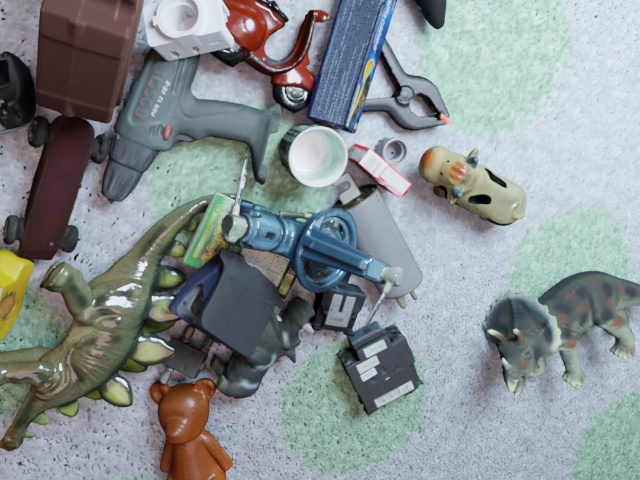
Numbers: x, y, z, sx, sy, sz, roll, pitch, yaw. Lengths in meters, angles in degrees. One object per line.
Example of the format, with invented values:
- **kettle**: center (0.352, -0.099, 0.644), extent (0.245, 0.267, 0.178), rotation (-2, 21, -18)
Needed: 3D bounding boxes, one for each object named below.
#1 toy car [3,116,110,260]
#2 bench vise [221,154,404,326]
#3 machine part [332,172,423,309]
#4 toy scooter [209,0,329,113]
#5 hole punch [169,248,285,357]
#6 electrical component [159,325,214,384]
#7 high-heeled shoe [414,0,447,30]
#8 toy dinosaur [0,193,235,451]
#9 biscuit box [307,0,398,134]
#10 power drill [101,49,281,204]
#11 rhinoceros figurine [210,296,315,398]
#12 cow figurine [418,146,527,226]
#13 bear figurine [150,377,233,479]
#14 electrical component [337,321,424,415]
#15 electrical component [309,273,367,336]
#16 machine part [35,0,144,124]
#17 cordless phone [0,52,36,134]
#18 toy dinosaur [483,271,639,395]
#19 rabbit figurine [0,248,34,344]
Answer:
- **toy car**: center (-0.344, -0.066, 0.696), extent (0.089, 0.053, 0.202), rotation (9, 114, -41)
- **bench vise**: center (-0.006, 0.008, 0.699), extent (0.223, 0.241, 0.129), rotation (31, 82, -51)
- **machine part**: center (0.090, 0.004, 0.825), extent (0.079, 0.079, 0.243), rotation (-32, 109, -4)
- **toy scooter**: center (-0.062, -0.269, 0.710), extent (0.183, 0.075, 0.135), rotation (32, 97, -23)
- **hole punch**: center (-0.130, 0.086, 0.746), extent (0.142, 0.092, 0.116), rotation (45, 61, -35)
- **electrical component**: center (-0.201, 0.179, 0.809), extent (0.063, 0.021, 0.094), rotation (25, 76, 11)
- **high-heeled shoe**: center (0.076, -0.384, 0.713), extent (0.145, 0.086, 0.248), rotation (-23, 108, -1)
- **toy dinosaur**: center (-0.292, 0.103, 0.747), extent (0.198, 0.105, 0.471), rotation (33, 90, -28)
- **biscuit box**: center (0.045, -0.251, 0.731), extent (0.063, 0.059, 0.202), rotation (19, 96, 15)
- **power drill**: center (-0.167, -0.137, 0.725), extent (0.207, 0.086, 0.231), rotation (16, 98, -10)
- **rhinoceros figurine**: center (-0.084, 0.166, 0.822), extent (0.112, 0.073, 0.190), rotation (33, 99, -30)
- **cow figurine**: center (0.231, -0.080, 0.810), extent (0.195, 0.127, 0.085), rotation (25, 95, -22)
- **bear figurine**: center (-0.202, 0.315, 0.813), extent (0.120, 0.132, 0.195), rotation (-3, 113, 5)
- **electrical component**: center (0.098, 0.205, 0.894), extent (0.115, 0.058, 0.134), rotation (-25, 110, -8)
- **electrical component**: center (0.032, 0.087, 0.850), extent (0.075, 0.048, 0.119), rotation (15, 103, -19)
- **machine part**: center (-0.242, -0.247, 0.587), extent (0.087, 0.201, 0.201), rotation (14, 145, -23)
- **cordless phone**: center (-0.419, -0.129, 0.668), extent (0.147, 0.089, 0.184), rotation (-12, 119, -11)
- **toy dinosaur**: center (0.449, 0.127, 0.936), extent (0.405, 0.131, 0.192), rotation (-30, 111, -11)
- **rabbit figurine**: center (-0.486, 0.070, 0.695), extent (0.173, 0.122, 0.162), rotation (20, 110, -4)
